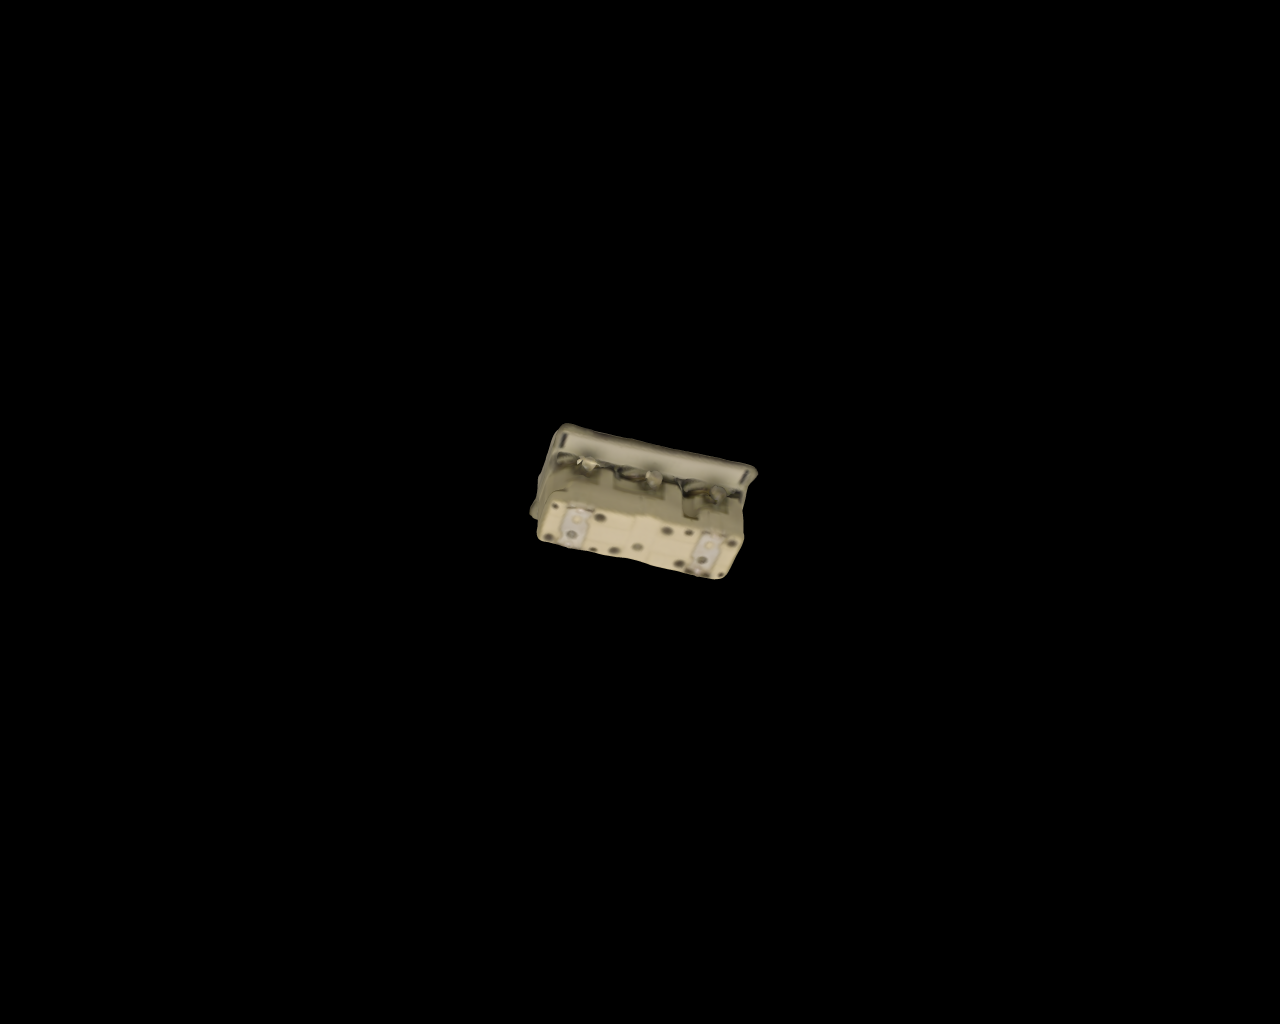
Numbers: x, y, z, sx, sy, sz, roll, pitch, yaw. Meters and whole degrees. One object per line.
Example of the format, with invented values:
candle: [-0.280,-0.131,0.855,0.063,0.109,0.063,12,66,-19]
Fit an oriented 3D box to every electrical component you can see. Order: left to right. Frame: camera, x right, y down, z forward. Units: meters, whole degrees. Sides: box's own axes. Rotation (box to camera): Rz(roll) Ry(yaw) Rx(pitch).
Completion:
electrical component: [0.001,-0.003,0.650,0.121,0.063,0.078,13,-47,-12]
